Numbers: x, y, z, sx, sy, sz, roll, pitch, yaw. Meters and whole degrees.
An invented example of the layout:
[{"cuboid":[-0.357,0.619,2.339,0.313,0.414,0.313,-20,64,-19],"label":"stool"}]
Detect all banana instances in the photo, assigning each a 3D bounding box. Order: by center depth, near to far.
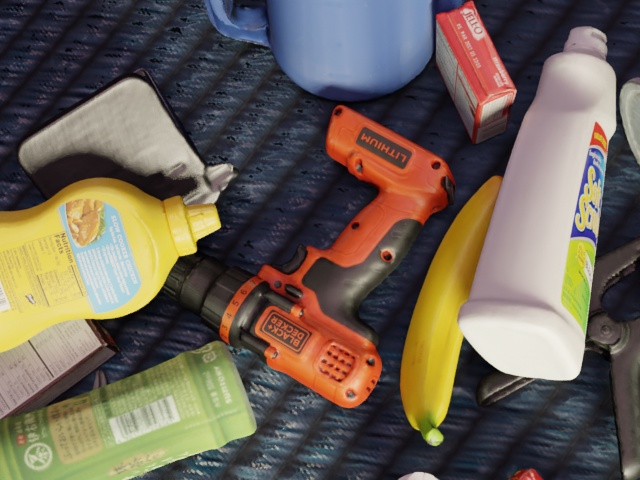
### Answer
[{"cuboid":[0.092,0.051,0.736,0.037,0.070,0.197,26,67,-24],"label":"banana"}]

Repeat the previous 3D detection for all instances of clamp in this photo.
[{"cuboid":[0.185,0.068,0.736,0.120,0.039,0.171,20,72,13],"label":"clamp"}]

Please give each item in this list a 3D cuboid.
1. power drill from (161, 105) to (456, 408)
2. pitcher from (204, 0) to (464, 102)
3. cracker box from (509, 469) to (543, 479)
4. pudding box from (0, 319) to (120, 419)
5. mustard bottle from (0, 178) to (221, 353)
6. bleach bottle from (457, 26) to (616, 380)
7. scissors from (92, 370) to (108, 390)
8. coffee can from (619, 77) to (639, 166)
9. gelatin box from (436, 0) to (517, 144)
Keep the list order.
[{"cuboid":[-0.005,0.001,0.760,0.184,0.057,0.187,30,83,16],"label":"power drill"},{"cuboid":[0.008,-0.201,0.710,0.145,0.243,0.149,40,78,16],"label":"pitcher"},{"cuboid":[0.114,0.277,0.675,0.213,0.072,0.164,-43,77,-6],"label":"cracker box"},{"cuboid":[-0.217,0.076,0.772,0.113,0.039,0.090,-36,78,-2],"label":"pudding box"},{"cuboid":[-0.161,0.009,0.726,0.191,0.058,0.096,-16,105,-3],"label":"mustard bottle"},{"cuboid":[0.159,-0.039,0.721,0.068,0.102,0.250,3,65,29],"label":"bleach bottle"},{"cuboid":[-0.143,0.200,0.747,0.096,0.016,0.201,15,78,7],"label":"scissors"},{"cuboid":[0.293,-0.092,0.730,0.140,0.103,0.103,-26,76,-2],"label":"coffee can"},{"cuboid":[0.110,-0.118,0.760,0.030,0.089,0.073,-23,75,-1],"label":"gelatin box"}]
